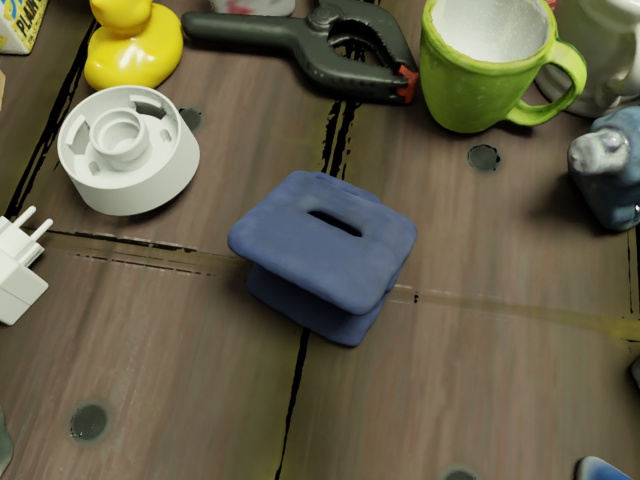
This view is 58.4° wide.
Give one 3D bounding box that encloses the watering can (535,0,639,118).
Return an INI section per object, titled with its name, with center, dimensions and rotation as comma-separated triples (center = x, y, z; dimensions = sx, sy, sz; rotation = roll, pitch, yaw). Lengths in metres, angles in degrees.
[watering can]
center = 0.227, -0.191, 0.409
dimensions = 0.101, 0.194, 0.173
rotation = -12, 66, -3

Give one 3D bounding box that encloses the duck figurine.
[duck figurine]
center = -0.163, -0.178, 0.476
dimensions = 0.077, 0.086, 0.105
rotation = 23, 69, 12

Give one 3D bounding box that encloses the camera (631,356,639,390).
[camera]
center = 0.294, 0.084, 0.336
dimensions = 0.137, 0.101, 0.143
rotation = -36, 70, -13

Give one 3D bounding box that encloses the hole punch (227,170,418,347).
[hole punch]
center = 0.004, 0.001, 0.388
dimensions = 0.108, 0.091, 0.101
rotation = 26, 70, 13

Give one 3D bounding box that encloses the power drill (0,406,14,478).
[power drill]
center = -0.258, 0.122, 0.279
dimensions = 0.075, 0.208, 0.230
rotation = 23, 69, 12

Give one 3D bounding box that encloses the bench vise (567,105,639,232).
[bench vise]
center = 0.268, -0.087, 0.348
dimensions = 0.207, 0.220, 0.121
rotation = -36, 69, -13

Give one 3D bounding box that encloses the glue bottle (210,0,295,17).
[glue bottle]
center = -0.063, -0.248, 0.456
dimensions = 0.078, 0.173, 0.037
rotation = -16, 66, -5

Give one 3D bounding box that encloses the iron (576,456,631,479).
[iron]
center = 0.206, 0.223, 0.255
dimensions = 0.118, 0.141, 0.258
rotation = -19, 67, -6
